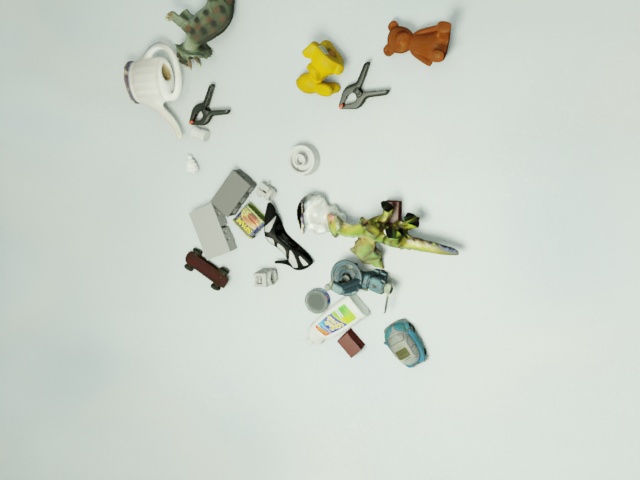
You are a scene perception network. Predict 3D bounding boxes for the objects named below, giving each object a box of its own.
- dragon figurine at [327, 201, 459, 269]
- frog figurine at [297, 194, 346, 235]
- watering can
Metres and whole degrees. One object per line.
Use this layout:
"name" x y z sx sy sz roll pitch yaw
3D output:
"dragon figurine" 0.207 0.011 1.642 0.410 0.125 0.237 28 144 -1
"frog figurine" 0.005 -0.087 1.734 0.160 0.122 0.137 -4 90 -16
"watering can" -0.595 -0.534 1.865 0.224 0.105 0.345 0 98 21
